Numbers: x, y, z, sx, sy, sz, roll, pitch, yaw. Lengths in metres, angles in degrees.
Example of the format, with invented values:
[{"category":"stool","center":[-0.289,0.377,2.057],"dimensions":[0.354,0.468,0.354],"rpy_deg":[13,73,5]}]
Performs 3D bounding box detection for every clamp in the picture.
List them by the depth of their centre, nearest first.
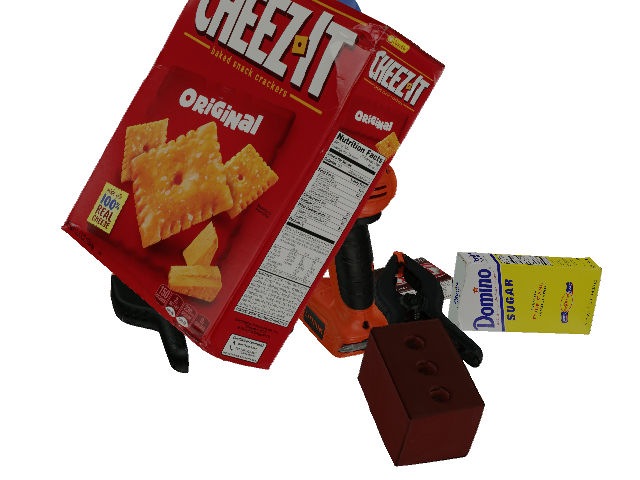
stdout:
[{"category":"clamp","center":[-0.156,0.080,1.120],"dimensions":[0.210,0.036,0.164],"rpy_deg":[17,21,30]},{"category":"clamp","center":[0.113,0.082,1.178],"dimensions":[0.120,0.171,0.039],"rpy_deg":[5,-43,-5]}]

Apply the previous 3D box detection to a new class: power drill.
[{"category":"power drill","center":[0.006,-0.011,0.895],"dimensions":[0.057,0.188,0.185],"rpy_deg":[-15,29,-19]}]

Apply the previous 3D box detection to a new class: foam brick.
[{"category":"foam brick","center":[0.063,0.098,0.693],"dimensions":[0.053,0.051,0.078],"rpy_deg":[-6,45,-20]}]

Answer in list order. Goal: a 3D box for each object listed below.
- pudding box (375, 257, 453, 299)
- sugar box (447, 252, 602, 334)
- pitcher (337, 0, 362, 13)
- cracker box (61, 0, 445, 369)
[{"category":"pudding box","center":[0.127,0.067,1.580],"dimensions":[0.113,0.039,0.090],"rpy_deg":[-16,24,-20]},{"category":"sugar box","center":[0.252,0.066,1.324],"dimensions":[0.176,0.093,0.048],"rpy_deg":[1,20,-11]},{"category":"pitcher","center":[-0.009,-0.163,1.088],"dimensions":[0.145,0.149,0.242],"rpy_deg":[-9,36,16]},{"category":"cracker box","center":[-0.049,-0.055,0.658],"dimensions":[0.164,0.214,0.072],"rpy_deg":[35,9,38]}]
